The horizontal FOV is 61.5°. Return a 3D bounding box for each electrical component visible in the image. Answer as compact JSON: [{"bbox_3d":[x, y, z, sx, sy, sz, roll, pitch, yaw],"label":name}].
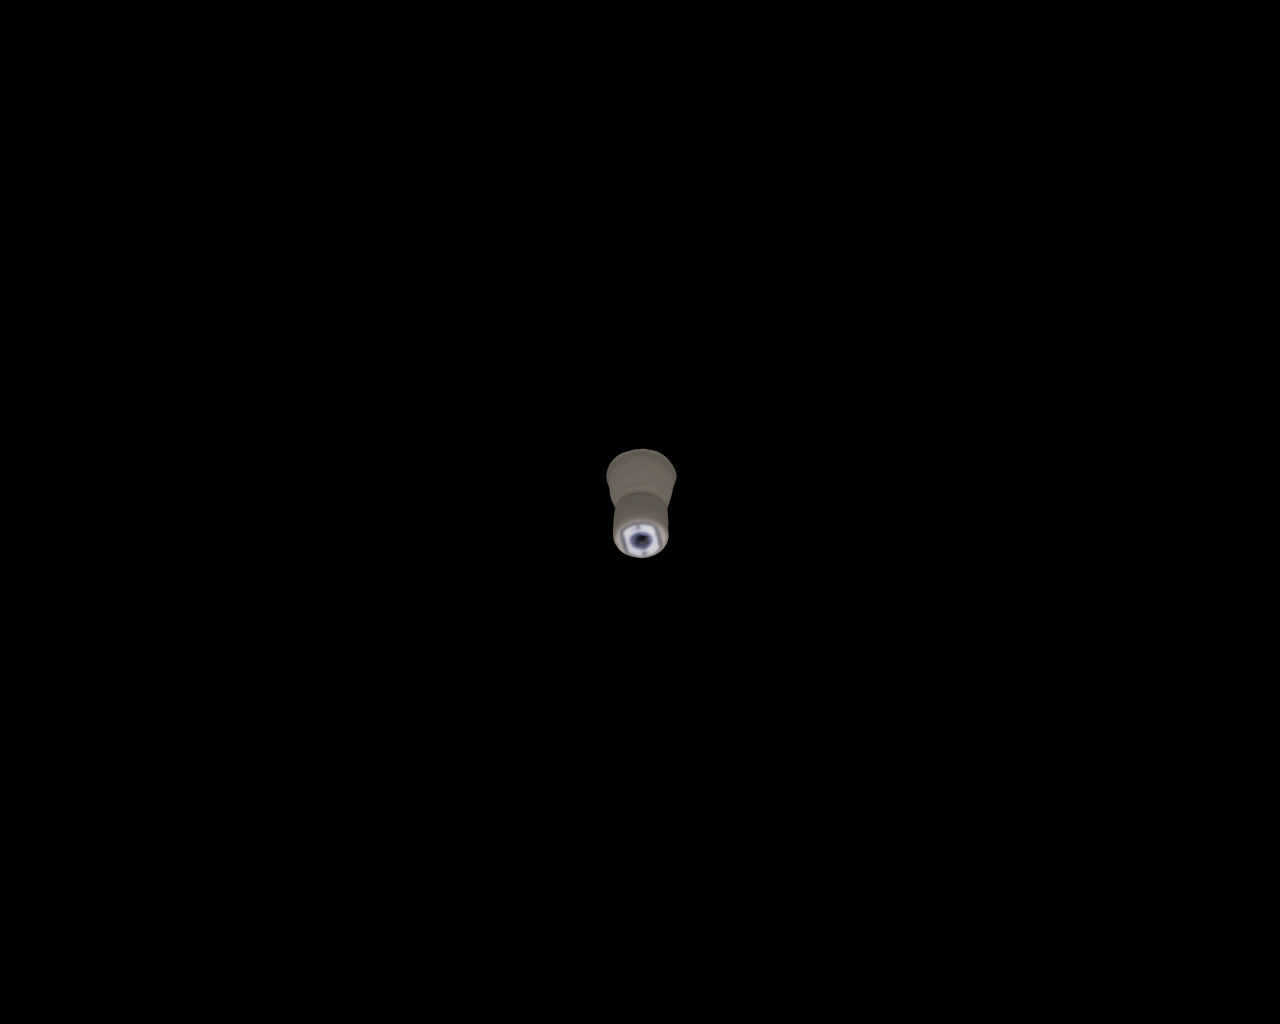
[{"bbox_3d":[0.001,-0.003,0.650,0.044,0.044,0.065,0,40,0],"label":"electrical component"}]
